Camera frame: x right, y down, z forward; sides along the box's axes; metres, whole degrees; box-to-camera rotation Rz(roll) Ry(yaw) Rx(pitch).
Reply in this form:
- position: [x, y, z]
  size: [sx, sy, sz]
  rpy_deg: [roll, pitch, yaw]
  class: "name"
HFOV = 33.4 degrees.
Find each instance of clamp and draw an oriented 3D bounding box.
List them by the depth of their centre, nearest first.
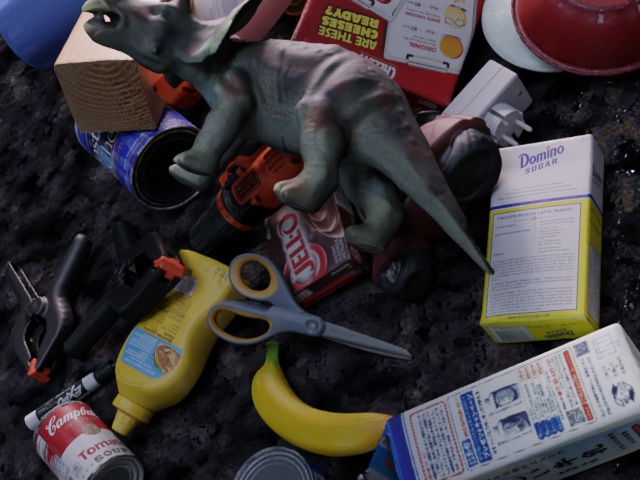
- position: [-0.195, 0.032, 1.108]
  size: [0.210, 0.036, 0.164]
  rpy_deg: [-24, 46, 51]
  class: "clamp"
- position: [-0.300, 0.073, 1.193]
  size: [0.120, 0.039, 0.171]
  rpy_deg: [-31, 54, 22]
  class: "clamp"

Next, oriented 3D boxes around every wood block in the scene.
- position: [-0.206, -0.217, 1.163]
  size: [0.090, 0.091, 0.206]
  rpy_deg: [-2, 44, 12]
  class: "wood block"

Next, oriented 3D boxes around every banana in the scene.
- position: [-0.008, 0.151, 0.943]
  size: [0.198, 0.037, 0.069]
  rpy_deg: [25, 97, 49]
  class: "banana"

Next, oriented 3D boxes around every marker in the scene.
- position: [-0.259, 0.163, 1.125]
  size: [0.121, 0.020, 0.020]
  rpy_deg: [-34, 50, 11]
  class: "marker"

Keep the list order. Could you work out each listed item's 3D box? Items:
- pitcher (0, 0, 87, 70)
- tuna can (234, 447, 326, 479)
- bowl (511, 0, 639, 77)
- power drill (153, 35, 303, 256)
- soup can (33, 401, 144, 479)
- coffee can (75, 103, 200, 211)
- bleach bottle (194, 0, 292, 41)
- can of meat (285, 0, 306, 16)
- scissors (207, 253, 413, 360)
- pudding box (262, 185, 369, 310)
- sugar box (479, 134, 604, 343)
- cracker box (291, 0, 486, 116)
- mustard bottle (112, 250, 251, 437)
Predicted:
- position: [-0.290, -0.315, 1.369]
  size: [0.243, 0.145, 0.149]
  rpy_deg: [-31, 38, 18]
  class: "pitcher"
- position: [-0.035, 0.227, 0.933]
  size: [0.086, 0.033, 0.086]
  rpy_deg: [-16, 56, 24]
  class: "tuna can"
- position: [0.256, -0.230, 0.971]
  size: [0.162, 0.055, 0.162]
  rpy_deg: [-4, 65, 8]
  class: "bowl"
- position: [-0.098, -0.097, 1.068]
  size: [0.185, 0.057, 0.188]
  rpy_deg: [-39, 70, 35]
  class: "power drill"
- position: [-0.226, 0.212, 1.040]
  size: [0.102, 0.068, 0.068]
  rpy_deg: [33, 83, 41]
  class: "soup can"
- position: [-0.197, -0.110, 1.191]
  size: [0.103, 0.102, 0.140]
  rpy_deg: [-49, 49, -2]
  class: "coffee can"
- position: [-0.055, -0.285, 1.139]
  size: [0.251, 0.067, 0.102]
  rpy_deg: [-30, 69, 56]
  class: "bleach bottle"
- position: [-0.019, -0.323, 1.235]
  size: [0.102, 0.057, 0.084]
  rpy_deg: [-35, 48, 11]
  class: "can of meat"
- position: [-0.011, 0.060, 0.989]
  size: [0.202, 0.016, 0.096]
  rpy_deg: [0, 84, 20]
  class: "scissors"
- position: [-0.007, 0.001, 1.039]
  size: [0.090, 0.039, 0.113]
  rpy_deg: [-32, 48, 24]
  class: "pudding box"
- position: [0.193, -0.001, 0.916]
  size: [0.093, 0.048, 0.176]
  rpy_deg: [-7, 56, 30]
  class: "sugar box"
- position: [0.076, -0.241, 1.063]
  size: [0.164, 0.072, 0.213]
  rpy_deg: [22, 72, -5]
  class: "cracker box"
- position: [-0.150, 0.107, 1.062]
  size: [0.096, 0.058, 0.191]
  rpy_deg: [20, 75, 40]
  class: "mustard bottle"
